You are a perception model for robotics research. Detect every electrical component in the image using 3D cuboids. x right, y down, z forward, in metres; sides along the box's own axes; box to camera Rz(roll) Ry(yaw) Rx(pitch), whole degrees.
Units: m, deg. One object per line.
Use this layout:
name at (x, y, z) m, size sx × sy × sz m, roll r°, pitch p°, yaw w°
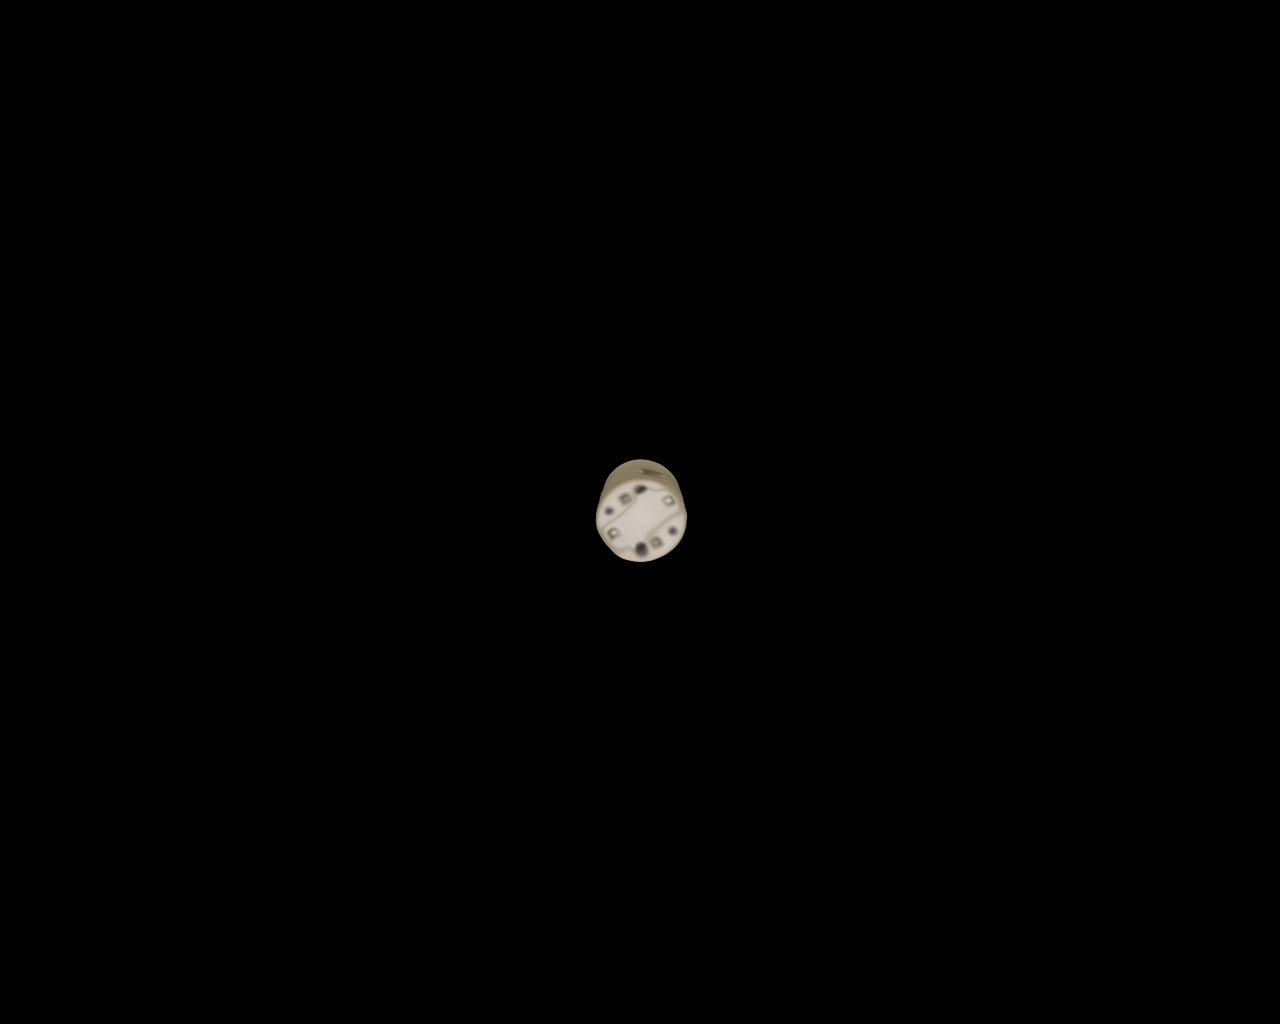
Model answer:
electrical component at (0.001, -0.003, 0.650) m, size 0.055 × 0.055 × 0.047 m, roll 0°, pitch 21°, yaw 0°
